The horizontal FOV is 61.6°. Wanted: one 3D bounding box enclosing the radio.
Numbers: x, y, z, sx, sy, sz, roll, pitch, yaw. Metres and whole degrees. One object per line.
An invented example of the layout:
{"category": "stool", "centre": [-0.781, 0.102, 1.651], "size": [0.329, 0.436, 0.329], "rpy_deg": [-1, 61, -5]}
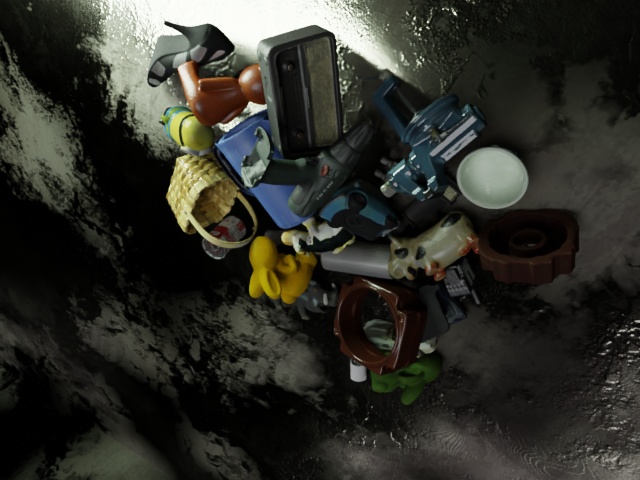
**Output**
{"category": "radio", "centre": [-0.034, -0.270, 1.006], "size": [0.073, 0.131, 0.229], "rpy_deg": [-126, 23, -53]}

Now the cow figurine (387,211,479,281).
{"category": "cow figurine", "centre": [0.218, 0.014, 1.078], "size": [0.195, 0.127, 0.085], "rpy_deg": [-37, 143, 20]}

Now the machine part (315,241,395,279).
{"category": "machine part", "centre": [0.092, 0.041, 1.214], "size": [0.243, 0.079, 0.079], "rpy_deg": [6, 126, 26]}

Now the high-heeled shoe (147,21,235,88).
{"category": "high-heeled shoe", "centre": [-0.279, -0.377, 1.139], "size": [0.145, 0.086, 0.249], "rpy_deg": [17, 158, -22]}

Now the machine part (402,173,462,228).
{"category": "machine part", "centre": [0.220, -0.080, 1.072], "size": [0.084, 0.039, 0.139], "rpy_deg": [33, 133, -7]}

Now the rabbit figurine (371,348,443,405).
{"category": "rabbit figurine", "centre": [0.213, 0.315, 1.320], "size": [0.170, 0.159, 0.121], "rpy_deg": [-11, 109, 19]}

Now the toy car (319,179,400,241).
{"category": "toy car", "centre": [0.087, -0.072, 1.108], "size": [0.161, 0.103, 0.109], "rpy_deg": [20, 148, -21]}

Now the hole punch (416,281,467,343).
{"category": "hole punch", "centre": [0.254, 0.158, 1.215], "size": [0.142, 0.092, 0.116], "rpy_deg": [-38, 70, 46]}

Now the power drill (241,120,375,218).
{"category": "power drill", "centre": [-0.030, -0.148, 0.996], "size": [0.232, 0.207, 0.086], "rpy_deg": [-55, 50, 32]}

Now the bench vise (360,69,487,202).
{"category": "bench vise", "centre": [0.165, -0.193, 0.957], "size": [0.223, 0.129, 0.240], "rpy_deg": [-44, 74, 39]}

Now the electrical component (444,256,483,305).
{"category": "electrical component", "centre": [0.298, 0.083, 1.127], "size": [0.048, 0.075, 0.119], "rpy_deg": [-15, 118, 37]}

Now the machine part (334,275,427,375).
{"category": "machine part", "centre": [0.130, 0.188, 1.223], "size": [0.201, 0.087, 0.201], "rpy_deg": [25, 109, 43]}

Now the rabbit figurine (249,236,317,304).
{"category": "rabbit figurine", "centre": [-0.112, 0.067, 1.278], "size": [0.122, 0.162, 0.173], "rpy_deg": [0, 144, 39]}

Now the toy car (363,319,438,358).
{"category": "toy car", "centre": [0.186, 0.236, 1.309], "size": [0.202, 0.073, 0.056], "rpy_deg": [3, 128, 29]}

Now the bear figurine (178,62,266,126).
{"category": "bear figurine", "centre": [-0.171, -0.312, 1.081], "size": [0.196, 0.132, 0.120], "rpy_deg": [-25, 147, 8]}

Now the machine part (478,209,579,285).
{"category": "machine part", "centre": [0.372, 0.011, 0.961], "size": [0.180, 0.179, 0.056], "rpy_deg": [2, 127, 30]}

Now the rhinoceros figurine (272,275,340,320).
{"category": "rhinoceros figurine", "centre": [-0.035, 0.138, 1.373], "size": [0.191, 0.073, 0.112], "rpy_deg": [12, 118, 26]}

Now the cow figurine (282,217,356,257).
{"category": "cow figurine", "centre": [-0.003, -0.003, 1.191], "size": [0.167, 0.068, 0.098], "rpy_deg": [-23, 73, 22]}

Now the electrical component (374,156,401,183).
{"category": "electrical component", "centre": [0.158, -0.129, 1.080], "size": [0.094, 0.021, 0.063], "rpy_deg": [30, 134, 9]}

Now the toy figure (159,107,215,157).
{"category": "toy figure", "centre": [-0.296, -0.247, 1.181], "size": [0.180, 0.082, 0.089], "rpy_deg": [45, 156, 41]}
